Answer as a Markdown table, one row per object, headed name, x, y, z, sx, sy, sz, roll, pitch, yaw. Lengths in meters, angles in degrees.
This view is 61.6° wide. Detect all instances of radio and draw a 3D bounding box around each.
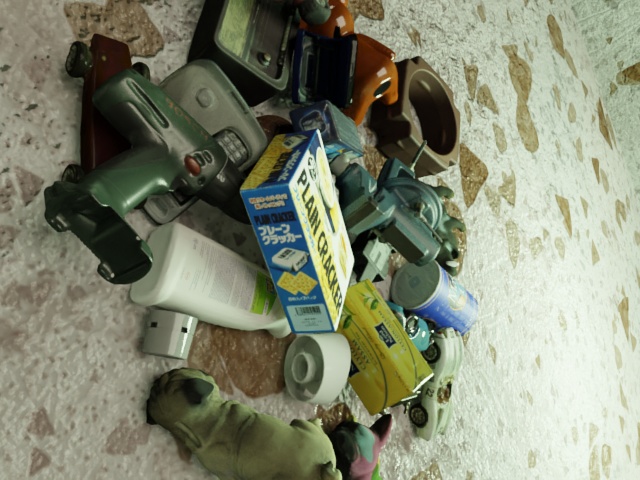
| name | x | y | z | sx | sy | sz | roll | pitch | yaw |
| --- | --- | --- | --- | --- | --- | --- | --- | --- | --- |
| radio | -0.100 | -0.318 | 0.785 | 0.131 | 0.073 | 0.229 | 30 | 59 | -38 |

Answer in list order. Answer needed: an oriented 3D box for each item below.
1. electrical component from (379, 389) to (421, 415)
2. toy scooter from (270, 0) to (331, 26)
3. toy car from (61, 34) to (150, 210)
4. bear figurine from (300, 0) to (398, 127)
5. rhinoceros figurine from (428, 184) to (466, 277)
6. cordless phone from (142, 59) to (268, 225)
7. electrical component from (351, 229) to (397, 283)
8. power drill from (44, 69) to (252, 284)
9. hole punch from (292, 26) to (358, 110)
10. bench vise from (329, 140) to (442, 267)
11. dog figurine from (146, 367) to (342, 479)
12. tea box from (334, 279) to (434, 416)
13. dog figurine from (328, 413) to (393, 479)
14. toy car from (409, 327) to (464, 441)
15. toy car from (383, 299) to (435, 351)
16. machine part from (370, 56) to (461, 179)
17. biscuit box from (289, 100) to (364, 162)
| name | x | y | z | sx | sy | sz | roll | pitch | yaw |
| --- | --- | --- | --- | --- | --- | --- | --- | --- | --- |
| electrical component | 0.122 | 0.252 | 0.895 | 0.102 | 0.045 | 0.078 | -4 | 54 | -50 |
| toy scooter | -0.054 | -0.391 | 0.747 | 0.184 | 0.075 | 0.135 | 8 | 73 | -50 |
| toy car | -0.239 | -0.126 | 0.600 | 0.089 | 0.053 | 0.202 | 3 | 81 | -45 |
| bear figurine | 0.044 | -0.315 | 0.928 | 0.120 | 0.132 | 0.196 | -36 | 75 | -11 |
| rhinoceros figurine | 0.229 | -0.018 | 1.049 | 0.112 | 0.073 | 0.190 | -5 | 79 | -50 |
| cordless phone | -0.170 | -0.119 | 0.665 | 0.184 | 0.089 | 0.146 | -46 | 115 | -23 |
| electrical component | 0.079 | 0.038 | 0.899 | 0.074 | 0.048 | 0.119 | 48 | 50 | -26 |
| power drill | -0.162 | -0.052 | 0.558 | 0.231 | 0.086 | 0.207 | 51 | 43 | -24 |
| hole punch | -0.002 | -0.258 | 0.821 | 0.092 | 0.116 | 0.142 | -1 | 105 | -10 |
| bench vise | 0.107 | -0.073 | 0.861 | 0.223 | 0.128 | 0.241 | 34 | 38 | -5 |
| dog figurine | -0.084 | 0.215 | 0.596 | 0.190 | 0.172 | 0.121 | 52 | 36 | -34 |
| tea box | 0.073 | 0.155 | 0.785 | 0.068 | 0.098 | 0.170 | -20 | 69 | -49 |
| dog figurine | 0.066 | 0.361 | 0.761 | 0.191 | 0.108 | 0.219 | 38 | 52 | -33 |
| toy car | 0.209 | 0.251 | 0.945 | 0.073 | 0.056 | 0.201 | 3 | 99 | -47 |
| toy car | 0.112 | 0.158 | 0.876 | 0.161 | 0.109 | 0.103 | 38 | 77 | -48 |
| machine part | 0.192 | -0.239 | 1.066 | 0.201 | 0.087 | 0.201 | 31 | 59 | -40 |
| biscuit box | 0.016 | -0.157 | 0.812 | 0.202 | 0.059 | 0.062 | -8 | 81 | -76 |
